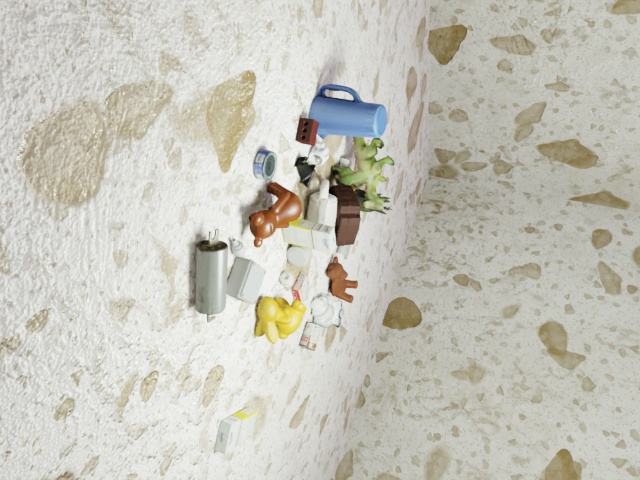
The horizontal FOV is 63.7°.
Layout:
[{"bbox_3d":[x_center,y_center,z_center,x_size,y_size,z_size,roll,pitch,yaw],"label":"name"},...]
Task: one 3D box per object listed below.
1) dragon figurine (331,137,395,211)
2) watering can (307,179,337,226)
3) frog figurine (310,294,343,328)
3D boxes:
[{"bbox_3d":[0.151,-0.300,2.045,0.246,0.410,0.120,-32,179,-30],"label":"dragon figurine"},{"bbox_3d":[0.005,-0.091,1.807,0.352,0.104,0.221,-82,177,-74],"label":"watering can"},{"bbox_3d":[0.009,0.294,2.157,0.158,0.123,0.137,20,90,-35],"label":"frog figurine"}]
